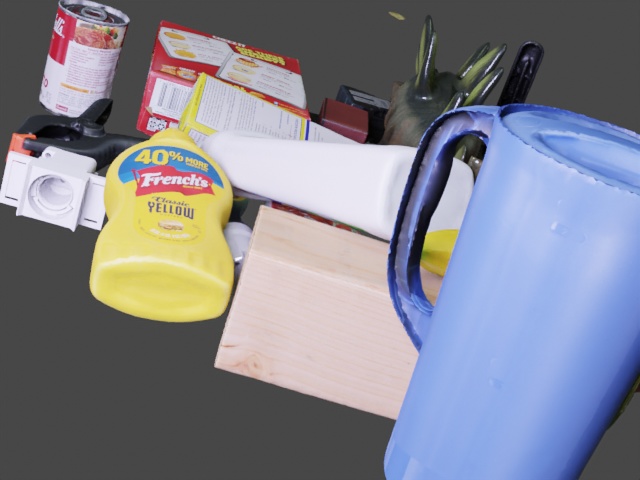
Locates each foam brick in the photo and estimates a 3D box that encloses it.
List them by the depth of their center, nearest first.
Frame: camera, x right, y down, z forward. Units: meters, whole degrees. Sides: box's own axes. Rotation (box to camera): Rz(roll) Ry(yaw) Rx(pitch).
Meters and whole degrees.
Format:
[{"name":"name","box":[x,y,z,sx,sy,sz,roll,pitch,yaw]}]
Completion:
[{"name":"foam brick","box":[0.020,-0.111,1.146,0.051,0.053,0.078,17,24,-5]}]

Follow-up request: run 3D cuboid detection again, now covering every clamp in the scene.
[{"name":"clamp","box":[-0.195,-0.083,0.938,0.120,0.039,0.171,23,25,20]},{"name":"clamp","box":[0.183,-0.104,1.111,0.036,0.164,0.210,21,-11,4]}]

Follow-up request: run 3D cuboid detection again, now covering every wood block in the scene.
[{"name":"wood block","box":[0.043,0.059,0.732,0.206,0.091,0.090,17,22,-4]}]

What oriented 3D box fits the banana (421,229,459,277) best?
[{"name":"banana","box":[0.142,0.034,0.702,0.198,0.037,0.069,20,36,5]}]

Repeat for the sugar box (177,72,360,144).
[{"name":"sugar box","box":[-0.044,-0.083,0.989,0.176,0.048,0.093,26,37,-15]}]

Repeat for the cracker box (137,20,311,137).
[{"name":"cracker box","box":[-0.102,-0.154,1.124,0.164,0.072,0.214,15,22,-12]}]

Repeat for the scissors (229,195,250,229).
[{"name":"scissors","box":[-0.062,-0.012,0.907,0.202,0.016,0.096,35,25,28]}]

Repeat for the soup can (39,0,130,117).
[{"name":"soup can","box":[-0.228,-0.173,1.028,0.068,0.102,0.068,16,23,-7]}]

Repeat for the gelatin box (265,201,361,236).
[{"name":"gelatin box","box":[-0.006,0.001,0.883,0.089,0.030,0.073,25,20,-13]}]

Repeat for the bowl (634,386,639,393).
[{"name":"bowl","box":[0.243,0.078,0.886,0.162,0.055,0.162,16,23,-7]}]

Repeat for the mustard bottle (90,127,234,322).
[{"name":"mustard bottle","box":[-0.113,-0.024,0.790,0.096,0.058,0.191,9,38,-11]}]

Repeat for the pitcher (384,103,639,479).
[{"name":"pitcher","box":[0.114,0.048,0.613,0.144,0.243,0.149,12,24,-17]}]

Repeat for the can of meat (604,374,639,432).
[{"name":"can of meat","box":[0.189,0.082,0.779,0.057,0.102,0.084,-2,33,-41]}]

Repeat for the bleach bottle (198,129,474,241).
[{"name":"bleach bottle","box":[-0.008,-0.050,0.830,0.102,0.068,0.251,10,3,-43]}]
